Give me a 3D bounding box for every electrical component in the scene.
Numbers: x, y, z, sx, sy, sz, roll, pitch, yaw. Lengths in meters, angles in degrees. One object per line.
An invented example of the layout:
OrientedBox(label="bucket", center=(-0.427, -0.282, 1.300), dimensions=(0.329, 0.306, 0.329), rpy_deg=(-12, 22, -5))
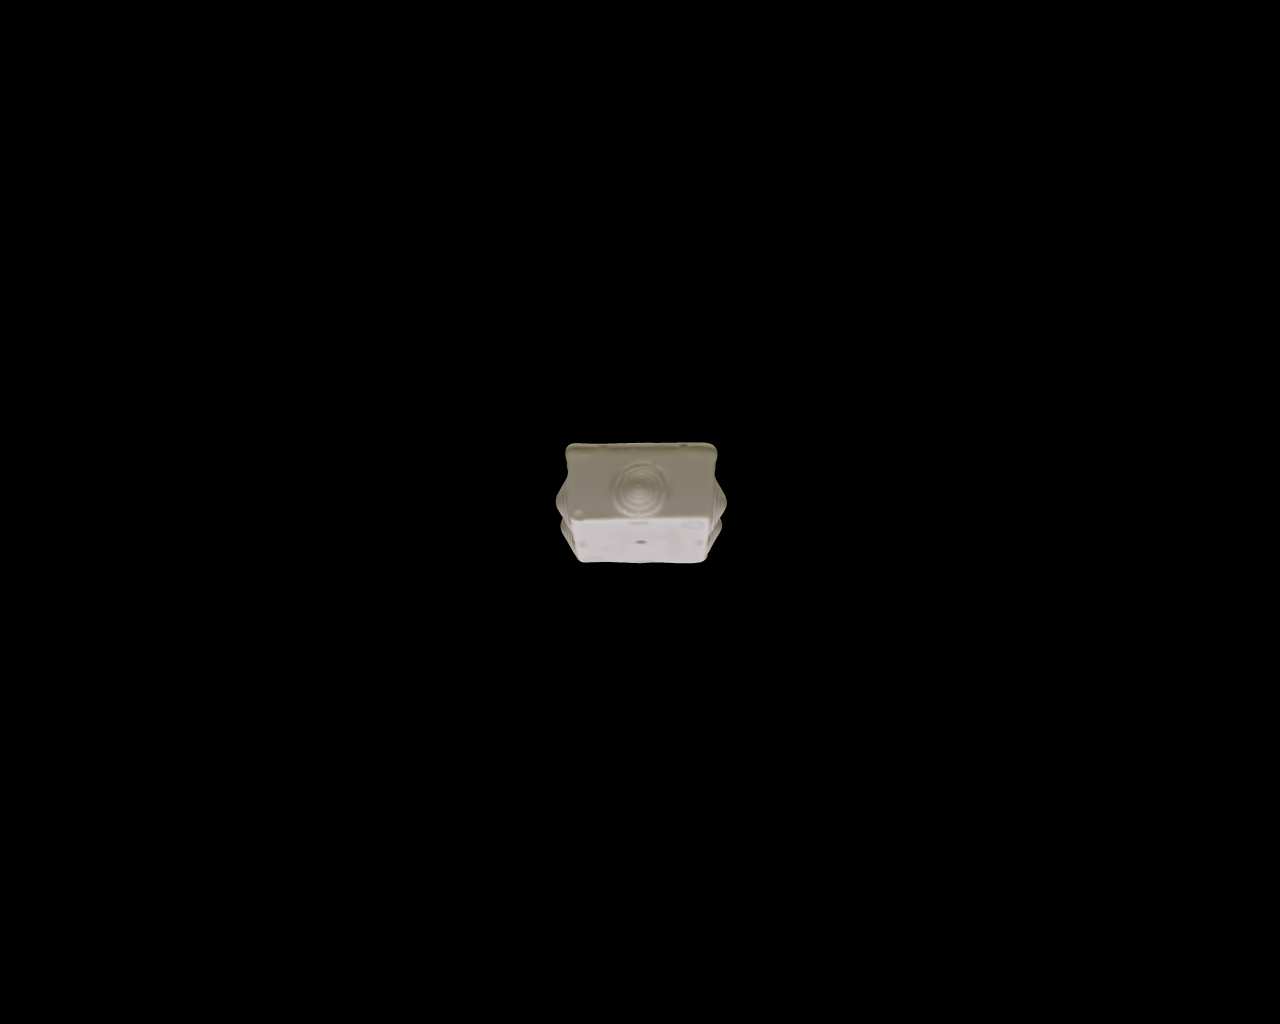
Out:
OrientedBox(label="electrical component", center=(0.001, -0.003, 0.650), dimensions=(0.100, 0.048, 0.099), rpy_deg=(0, -21, 0))
